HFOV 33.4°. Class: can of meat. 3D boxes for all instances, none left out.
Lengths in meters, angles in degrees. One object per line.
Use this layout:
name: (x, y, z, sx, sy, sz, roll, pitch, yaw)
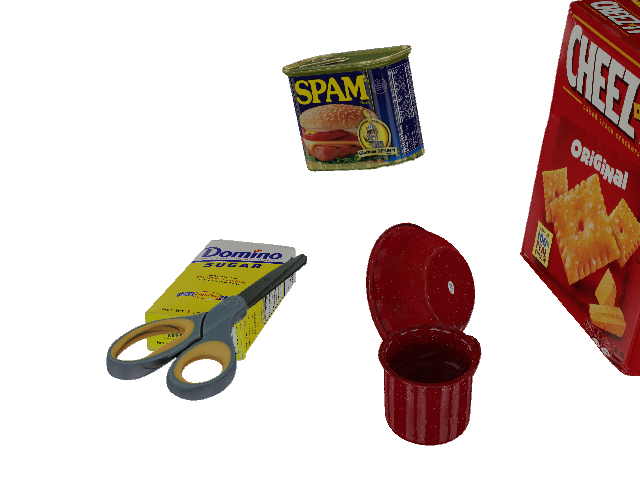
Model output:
can of meat: (0.027, -0.101, 0.829, 0.102, 0.084, 0.057, 1, 21, 38)

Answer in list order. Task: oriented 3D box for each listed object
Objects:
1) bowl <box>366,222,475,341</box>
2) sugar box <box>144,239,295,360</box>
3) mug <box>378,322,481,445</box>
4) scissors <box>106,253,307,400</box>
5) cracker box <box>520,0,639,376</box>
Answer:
bowl: (0.124, 0.056, 1.196, 0.055, 0.162, 0.161, -12, -8, 43)
sugar box: (-0.090, 0.052, 1.017, 0.093, 0.048, 0.176, 6, 26, 13)
mug: (0.110, 0.132, 1.010, 0.093, 0.081, 0.117, 27, 44, 37)
scissors: (-0.057, 0.061, 0.764, 0.201, 0.016, 0.096, -22, 38, -36)
cracker box: (0.216, -0.039, 0.740, 0.072, 0.214, 0.164, -7, 34, -16)
